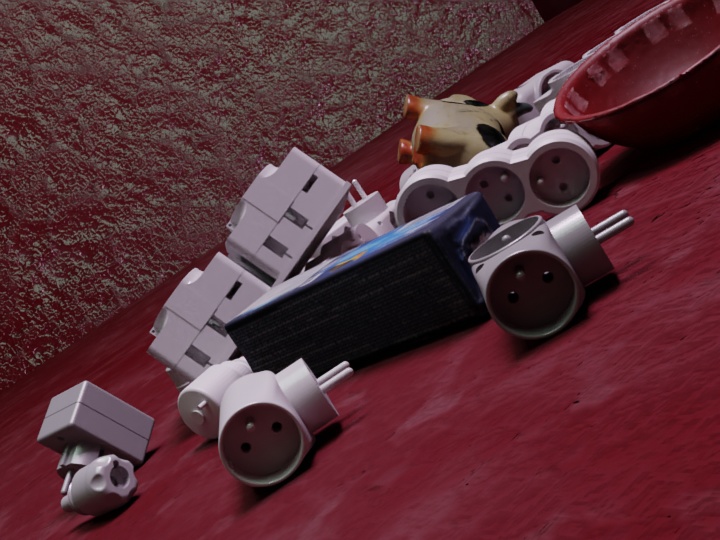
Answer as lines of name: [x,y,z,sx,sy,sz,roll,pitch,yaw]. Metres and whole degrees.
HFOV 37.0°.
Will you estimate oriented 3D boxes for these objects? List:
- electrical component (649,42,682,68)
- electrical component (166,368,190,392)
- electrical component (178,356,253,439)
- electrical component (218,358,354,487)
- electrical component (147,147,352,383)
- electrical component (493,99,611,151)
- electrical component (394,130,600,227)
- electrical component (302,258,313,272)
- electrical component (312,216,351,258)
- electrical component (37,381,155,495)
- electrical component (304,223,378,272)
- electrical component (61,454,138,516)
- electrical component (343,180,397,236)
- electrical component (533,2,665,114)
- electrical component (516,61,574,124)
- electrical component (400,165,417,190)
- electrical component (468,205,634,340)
electrical component: [0.232,-0.145,0.828,0.077,0.047,0.065,-30,8,18]
electrical component: [-0.153,0.077,0.927,0.035,0.061,0.035,-32,9,5]
electrical component: [-0.090,0.082,0.736,0.040,0.040,0.078,-26,10,40]
electrical component: [-0.038,0.073,0.571,0.079,0.044,0.077,-33,8,-3]
electrical component: [-0.087,0.002,0.831,0.186,0.060,0.105,-55,-1,-10]
electrical component: [0.137,-0.091,0.850,0.138,0.052,0.074,-38,9,-30]
electrical component: [0.095,-0.058,0.741,0.138,0.052,0.073,-15,12,14]
electrical component: [-0.039,0.009,0.972,0.040,0.040,0.078,-37,9,-25]
electrical component: [-0.018,-0.022,1.055,0.083,0.047,0.076,-38,10,-33]
electrical component: [-0.197,0.133,0.784,0.047,0.066,0.076,-27,39,37]
electrical component: [0.000,0.000,0.834,0.074,0.052,0.138,-29,9,23]
electrical component: [-0.176,0.146,0.709,0.061,0.035,0.035,-30,8,35]
electrical component: [0.011,-0.043,0.948,0.043,0.079,0.077,-27,10,38]
electrical component: [0.233,-0.172,0.934,0.150,0.061,0.089,-38,9,-30]
electrical component: [0.193,-0.175,1.129,0.095,0.053,0.059,-37,9,-26]
electrical component: [0.072,-0.087,1.075,0.055,0.055,0.047,-39,6,-36]
electrical component: [0.098,-0.007,0.528,0.079,0.044,0.077,-31,8,11]
